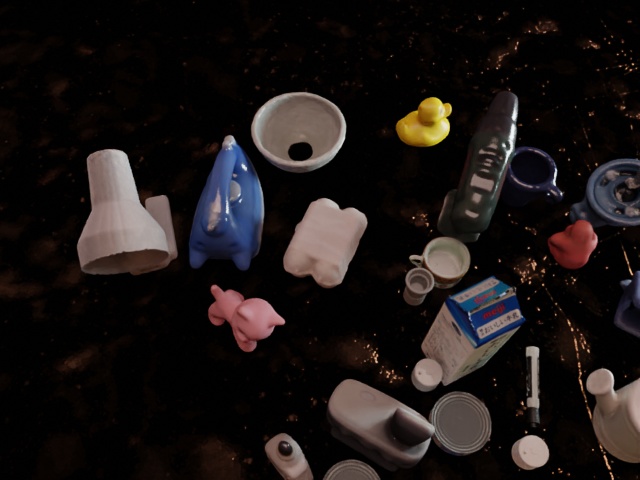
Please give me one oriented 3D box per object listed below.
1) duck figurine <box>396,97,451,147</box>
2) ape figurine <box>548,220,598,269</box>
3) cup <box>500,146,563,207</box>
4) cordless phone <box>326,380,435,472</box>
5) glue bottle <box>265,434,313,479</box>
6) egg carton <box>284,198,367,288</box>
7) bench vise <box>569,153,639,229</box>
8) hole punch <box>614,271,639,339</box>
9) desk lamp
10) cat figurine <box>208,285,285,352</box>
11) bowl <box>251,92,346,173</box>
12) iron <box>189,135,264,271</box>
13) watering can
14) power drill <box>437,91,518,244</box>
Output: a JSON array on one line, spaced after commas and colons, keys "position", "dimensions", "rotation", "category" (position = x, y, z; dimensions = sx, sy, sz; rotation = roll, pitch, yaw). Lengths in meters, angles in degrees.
[{"position": [0.194, -0.225, 1.057], "dimensions": [0.104, 0.086, 0.077], "rotation": [-12, 63, -7], "category": "duck figurine"}, {"position": [0.419, 0.000, 0.938], "dimensions": [0.077, 0.092, 0.076], "rotation": [12, 62, 5], "category": "ape figurine"}, {"position": [0.357, -0.090, 0.983], "dimensions": [0.092, 0.095, 0.117], "rotation": [-36, 68, -18], "category": "cup"}, {"position": [0.082, 0.231, 0.756], "dimensions": [0.147, 0.185, 0.094], "rotation": [24, 64, 11], "category": "cordless phone"}, {"position": [-0.041, 0.279, 0.735], "dimensions": [0.037, 0.173, 0.078], "rotation": [-37, 68, -18], "category": "glue bottle"}, {"position": [0.009, 0.003, 0.941], "dimensions": [0.107, 0.069, 0.150], "rotation": [20, 63, 9], "category": "egg carton"}, {"position": [0.529, -0.102, 0.922], "dimensions": [0.208, 0.220, 0.121], "rotation": [-26, 65, -14], "category": "bench vise"}, {"position": [0.527, 0.099, 0.888], "dimensions": [0.108, 0.091, 0.101], "rotation": [26, 65, 12], "category": "hole punch"}, {"position": [-0.292, -0.023, 0.868], "dimensions": [0.118, 0.213, 0.203], "rotation": [-13, 63, -8], "category": "desk lamp"}, {"position": [-0.114, 0.111, 0.855], "dimensions": [0.127, 0.118, 0.067], "rotation": [36, 67, 17], "category": "cat figurine"}, {"position": [-0.038, -0.182, 1.036], "dimensions": [0.167, 0.075, 0.167], "rotation": [1, 62, -1], "category": "bowl"}, {"position": [-0.155, -0.084, 0.944], "dimensions": [0.118, 0.141, 0.258], "rotation": [2, 62, 0], "category": "iron"}, {"position": [0.442, 0.230, 0.759], "dimensions": [0.173, 0.194, 0.101], "rotation": [4, 62, 1], "category": "watering can"}, {"position": [0.252, -0.094, 0.919], "dimensions": [0.075, 0.208, 0.230], "rotation": [17, 63, 8], "category": "power drill"}]
